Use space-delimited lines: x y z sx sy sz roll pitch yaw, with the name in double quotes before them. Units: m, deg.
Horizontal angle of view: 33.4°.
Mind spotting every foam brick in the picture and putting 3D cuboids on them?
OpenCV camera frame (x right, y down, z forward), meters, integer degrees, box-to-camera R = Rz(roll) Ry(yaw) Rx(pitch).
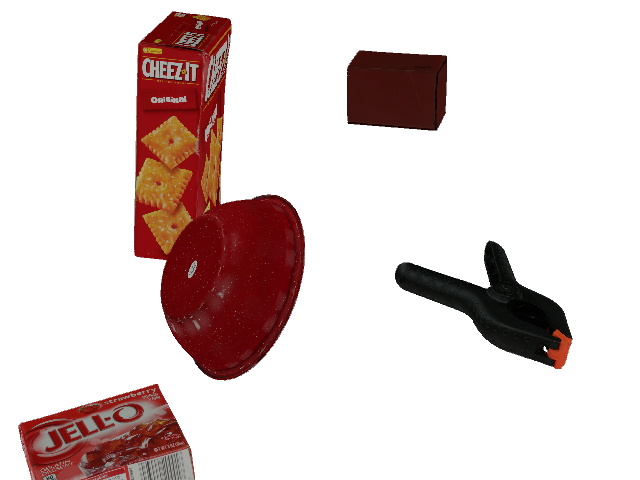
"foam brick" 0.064 -0.126 0.897 0.078 0.051 0.053 7 27 14

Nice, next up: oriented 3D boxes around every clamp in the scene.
"clamp" 0.162 0.051 0.942 0.120 0.039 0.172 -25 44 -33

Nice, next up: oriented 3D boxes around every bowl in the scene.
"bowl" -0.083 0.030 0.872 0.055 0.162 0.162 22 -13 -34

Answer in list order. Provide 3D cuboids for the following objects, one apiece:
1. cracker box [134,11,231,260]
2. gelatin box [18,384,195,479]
"cracker box" -0.137 -0.107 1.074 0.072 0.214 0.164 7 23 1
"gelatin box" -0.127 0.124 0.629 0.089 0.030 0.073 -14 27 -18
